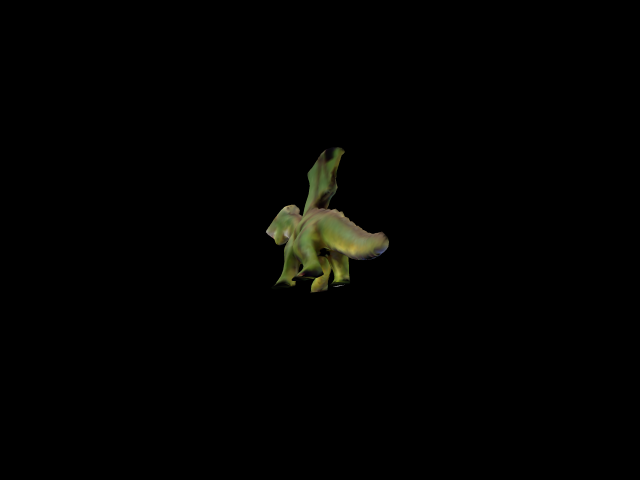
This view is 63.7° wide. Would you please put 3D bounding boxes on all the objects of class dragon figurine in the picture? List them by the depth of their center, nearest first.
[{"bbox_3d":[0.003,-0.043,0.850,0.122,0.247,0.405,10,-21,-26],"label":"dragon figurine"}]
